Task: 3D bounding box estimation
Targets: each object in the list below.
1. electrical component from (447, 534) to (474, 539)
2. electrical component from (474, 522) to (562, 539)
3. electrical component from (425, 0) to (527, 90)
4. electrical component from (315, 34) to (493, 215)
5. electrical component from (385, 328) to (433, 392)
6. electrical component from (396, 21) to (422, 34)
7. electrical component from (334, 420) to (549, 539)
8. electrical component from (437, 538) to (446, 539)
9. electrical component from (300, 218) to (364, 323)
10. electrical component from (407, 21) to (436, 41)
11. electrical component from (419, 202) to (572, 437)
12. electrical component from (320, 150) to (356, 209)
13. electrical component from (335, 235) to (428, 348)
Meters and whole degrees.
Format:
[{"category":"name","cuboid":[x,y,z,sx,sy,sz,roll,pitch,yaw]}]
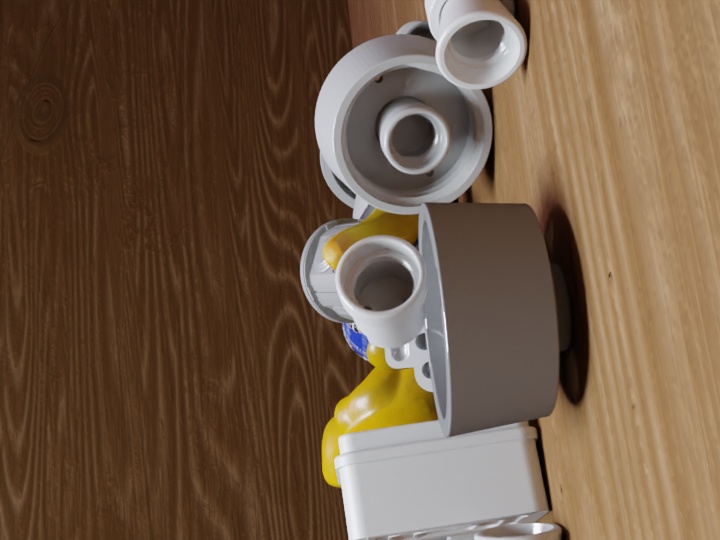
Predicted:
[{"category":"electrical component","cuboid":[0.070,0.241,0.827,0.138,0.074,0.052,86,178,-54]},{"category":"electrical component","cuboid":[0.083,0.160,0.546,0.045,0.045,0.055,98,166,-85]},{"category":"electrical component","cuboid":[0.057,-0.124,0.539,0.045,0.045,0.055,86,179,-45]},{"category":"electrical component","cuboid":[0.029,-0.086,0.661,0.060,0.108,0.108,-114,18,-67]},{"category":"electrical component","cuboid":[0.058,0.036,0.581,0.057,0.078,0.058,4,-100,-75]},{"category":"electrical component","cuboid":[0.046,-0.184,0.892,0.078,0.040,0.040,-106,10,-82]},{"category":"electrical component","cuboid":[0.044,0.120,0.613,0.078,0.113,0.057,88,173,-71]},{"category":"electrical component","cuboid":[0.049,0.207,0.891,0.108,0.109,0.056,86,-179,-50]},{"category":"electrical component","cuboid":[0.000,0.000,0.808,0.051,0.080,0.080,-3,92,57]},{"category":"electrical component","cuboid":[0.050,-0.145,0.783,0.081,0.043,0.043,89,175,-80]},{"category":"electrical component","cuboid":[0.063,0.020,0.495,0.108,0.060,0.108,175,90,-89]},{"category":"electrical component","cuboid":[0.022,-0.107,0.920,0.060,0.108,0.108,-86,-8,-59]},{"category":"electrical component","cuboid":[0.012,0.012,0.487,0.046,0.040,0.040,74,-171,-64]}]
